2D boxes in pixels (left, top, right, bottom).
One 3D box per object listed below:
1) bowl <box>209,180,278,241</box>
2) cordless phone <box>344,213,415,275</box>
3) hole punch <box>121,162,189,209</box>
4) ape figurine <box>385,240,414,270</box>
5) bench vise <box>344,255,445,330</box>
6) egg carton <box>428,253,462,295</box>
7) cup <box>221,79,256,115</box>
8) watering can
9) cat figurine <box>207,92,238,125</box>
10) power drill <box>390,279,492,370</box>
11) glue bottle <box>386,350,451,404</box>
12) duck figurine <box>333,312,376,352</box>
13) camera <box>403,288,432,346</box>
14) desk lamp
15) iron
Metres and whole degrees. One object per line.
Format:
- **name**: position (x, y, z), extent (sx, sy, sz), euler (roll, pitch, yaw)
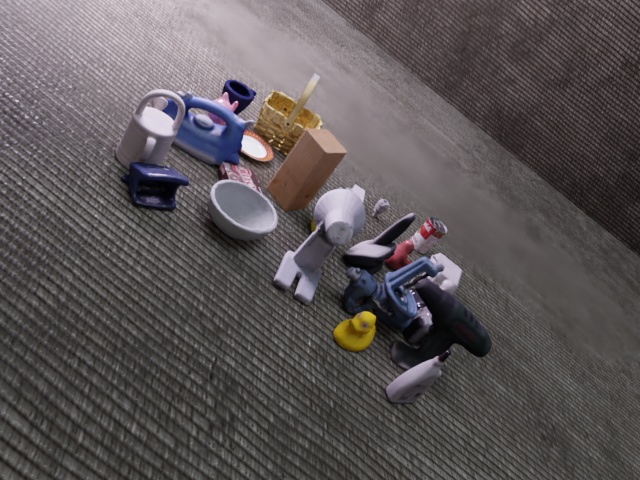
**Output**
- **bowl**: position (-0.184, -0.054, 1.294), extent (0.168, 0.074, 0.167), euler (27, 34, -19)
- **cordless phone**: position (0.160, 0.000, 1.474), extent (0.094, 0.185, 0.148), euler (44, 32, 9)
- **hole punch**: position (-0.346, -0.129, 1.208), extent (0.109, 0.091, 0.101), euler (5, 45, -42)
- **ape figurine**: position (0.227, 0.037, 1.584), extent (0.076, 0.092, 0.077), euler (9, 42, -39)
- **bench vise**: position (0.169, 0.109, 1.313), extent (0.208, 0.219, 0.121), euler (15, 39, -33)
- **egg carton**: position (0.349, 0.104, 1.646), extent (0.107, 0.069, 0.150), euler (39, 32, 0)
- **cup**: position (-0.241, -0.400, 1.653), extent (0.091, 0.095, 0.118), euler (48, 33, 15)
- **watering can**: position (-0.363, -0.249, 1.244), extent (0.101, 0.194, 0.172), euler (4, 46, -43)
- **cat figurine**: position (-0.262, -0.344, 1.540), extent (0.067, 0.117, 0.128), euler (42, 32, 5)
- **power drill**: position (0.256, 0.211, 1.284), extent (0.230, 0.208, 0.075), euler (32, 32, -11)
- **glue bottle**: position (0.214, 0.280, 1.187), extent (0.078, 0.173, 0.037), euler (14, 39, -35)
- **duck figurine**: position (0.090, 0.192, 1.255), extent (0.105, 0.086, 0.077), euler (3, 46, -44)
- **camera**: position (0.273, 0.186, 1.435), extent (0.144, 0.100, 0.136), euler (13, 40, -35)
- **desk lamp**: position (0.012, 0.005, 1.289), extent (0.118, 0.213, 0.203), euler (33, 32, -9)
- **iron**: position (-0.296, -0.296, 1.422), extent (0.259, 0.141, 0.118), euler (26, 34, -20)
